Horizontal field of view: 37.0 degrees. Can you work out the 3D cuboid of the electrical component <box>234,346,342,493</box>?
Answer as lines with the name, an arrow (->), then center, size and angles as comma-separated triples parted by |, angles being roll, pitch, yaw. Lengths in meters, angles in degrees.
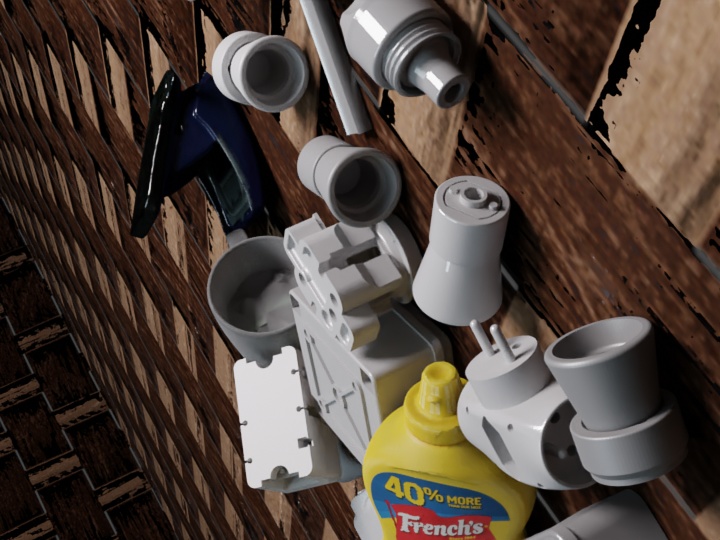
electrical component -> -0.048, 0.106, 0.751 | 0.056, 0.050, 0.089 | 32, -136, -61

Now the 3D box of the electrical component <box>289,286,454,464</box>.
electrical component -> 0.010, 0.067, 0.672 | 0.109, 0.056, 0.108 | 43, 151, 47

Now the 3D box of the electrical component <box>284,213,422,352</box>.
electrical component -> 0.000, 0.000, 0.618 | 0.078, 0.057, 0.058 | 57, 159, 21

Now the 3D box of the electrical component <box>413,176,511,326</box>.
electrical component -> 0.049, -0.011, 0.505 | 0.044, 0.044, 0.065 | 50, 151, 36

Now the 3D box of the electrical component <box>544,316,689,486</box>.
electrical component -> 0.104, 0.052, 0.433 | 0.045, 0.045, 0.055 | 7, 120, 67

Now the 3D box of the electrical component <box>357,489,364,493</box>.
electrical component -> 0.021, 0.204, 0.829 | 0.078, 0.040, 0.040 | 62, 160, 10

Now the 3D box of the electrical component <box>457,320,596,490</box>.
electrical component -> 0.075, 0.058, 0.506 | 0.079, 0.043, 0.077 | 61, 162, -15

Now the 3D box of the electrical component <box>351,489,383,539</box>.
electrical component -> 0.032, 0.172, 0.743 | 0.059, 0.054, 0.095 | 59, 160, 17

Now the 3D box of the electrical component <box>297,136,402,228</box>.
electrical component -> -0.010, -0.053, 0.606 | 0.065, 0.044, 0.044 | 38, 147, 61

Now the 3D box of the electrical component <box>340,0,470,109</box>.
electrical component -> 0.023, -0.095, 0.467 | 0.062, 0.043, 0.043 | 52, 157, 30

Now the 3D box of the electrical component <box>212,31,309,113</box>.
electrical component -> -0.062, -0.121, 0.651 | 0.055, 0.045, 0.045 | 30, 140, 59

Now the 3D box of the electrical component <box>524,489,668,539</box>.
electrical component -> 0.122, 0.170, 0.506 | 0.113, 0.057, 0.078 | 60, 160, 14
